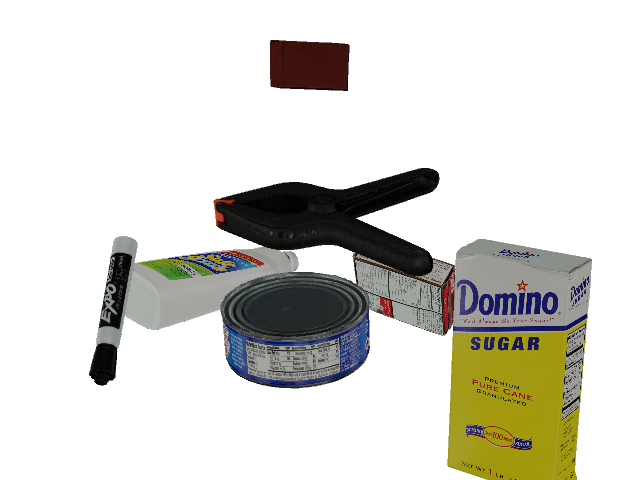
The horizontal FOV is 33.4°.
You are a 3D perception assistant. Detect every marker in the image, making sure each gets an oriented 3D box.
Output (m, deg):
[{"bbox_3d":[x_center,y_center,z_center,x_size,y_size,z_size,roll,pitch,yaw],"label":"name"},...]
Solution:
[{"bbox_3d":[-0.154,0.052,0.795,0.020,0.121,0.020,2,-34,1],"label":"marker"}]

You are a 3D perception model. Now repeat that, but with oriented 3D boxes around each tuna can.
[{"bbox_3d":[-0.014,0.051,0.615,0.086,0.034,0.086,-2,23,1],"label":"tuna can"}]

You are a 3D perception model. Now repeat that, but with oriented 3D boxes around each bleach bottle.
[{"bbox_3d":[-0.134,0.047,1.360,0.250,0.068,0.103,-14,29,-43],"label":"bleach bottle"}]

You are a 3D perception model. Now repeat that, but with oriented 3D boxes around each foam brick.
[{"bbox_3d":[-0.012,-0.191,1.165,0.078,0.051,0.053,0,12,-16],"label":"foam brick"}]

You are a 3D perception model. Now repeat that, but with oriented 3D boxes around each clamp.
[{"bbox_3d":[0.010,-0.027,0.970,0.210,0.036,0.164,5,31,14],"label":"clamp"}]

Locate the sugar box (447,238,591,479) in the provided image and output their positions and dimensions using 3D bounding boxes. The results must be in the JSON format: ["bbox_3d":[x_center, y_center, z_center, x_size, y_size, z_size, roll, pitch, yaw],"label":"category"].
[{"bbox_3d":[0.144,0.093,0.786,0.093,0.176,0.048,11,21,36],"label":"sugar box"}]

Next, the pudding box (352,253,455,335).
[{"bbox_3d":[0.095,0.051,1.194,0.114,0.039,0.090,17,-38,22],"label":"pudding box"}]
